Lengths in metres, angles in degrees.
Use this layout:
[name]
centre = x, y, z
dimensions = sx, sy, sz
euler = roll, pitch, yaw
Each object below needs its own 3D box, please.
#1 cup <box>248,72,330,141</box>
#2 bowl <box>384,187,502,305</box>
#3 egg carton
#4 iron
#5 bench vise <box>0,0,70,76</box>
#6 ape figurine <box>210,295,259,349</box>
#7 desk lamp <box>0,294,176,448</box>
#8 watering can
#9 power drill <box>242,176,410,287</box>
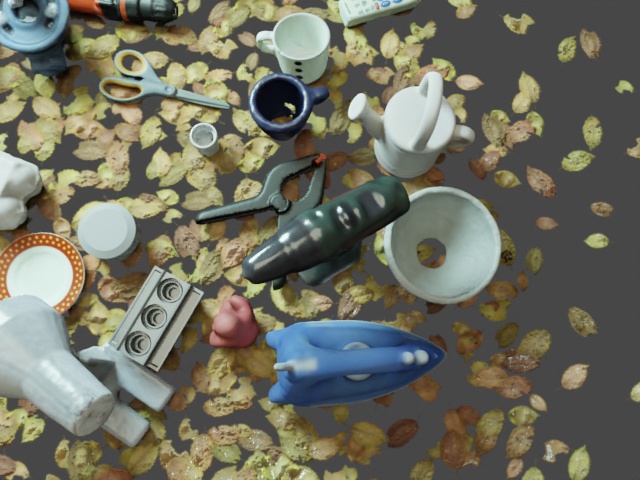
[cup]
centre = -0.045, -0.191, 0.850
dimensions = 0.118, 0.095, 0.091
euler = -17, 80, -5
[bowl]
centre = 0.170, 0.012, 0.829
dimensions = 0.167, 0.074, 0.167
euler = 1, 79, -2
[egg carton]
centre = -0.482, -0.080, 0.822
dimensions = 0.150, 0.069, 0.107
euler = 21, 79, 2
[iron]
centre = 0.056, 0.160, 0.761
dimensions = 0.258, 0.141, 0.118
euler = -4, 79, -3
[bench vise]
centre = -0.437, -0.364, 0.803
dimensions = 0.121, 0.219, 0.207
euler = -29, 81, -7
[ape figurine]
centre = -0.122, 0.117, 0.787
dimensions = 0.078, 0.092, 0.076
euler = -42, 83, -9
[desk lamp]
centre = -0.304, 0.169, 0.707
dimensions = 0.203, 0.213, 0.118
euler = 33, 79, 4
[watering can]
centre = 0.129, -0.162, 0.801
dimensions = 0.173, 0.194, 0.101
euler = -10, 79, -4
[power drill]
centre = 0.007, 0.003, 0.756
dimensions = 0.230, 0.208, 0.075
euler = -32, 81, -8
